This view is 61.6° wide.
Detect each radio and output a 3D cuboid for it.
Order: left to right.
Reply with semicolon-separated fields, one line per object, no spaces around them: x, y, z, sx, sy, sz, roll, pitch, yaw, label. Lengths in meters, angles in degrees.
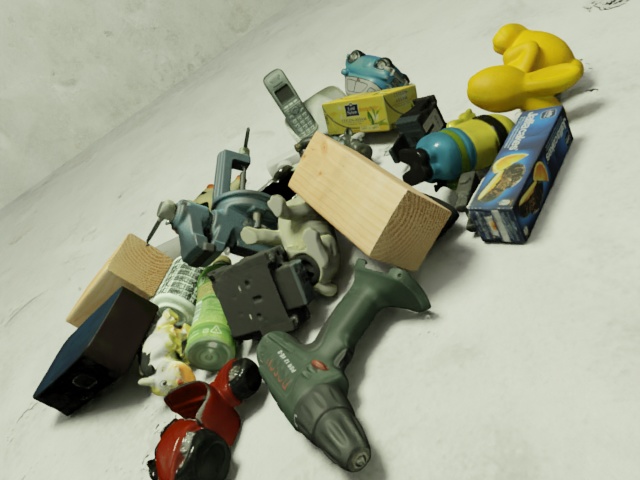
-0.362;0.182;0.860;0.229;0.073;0.131;-38;26;34;radio

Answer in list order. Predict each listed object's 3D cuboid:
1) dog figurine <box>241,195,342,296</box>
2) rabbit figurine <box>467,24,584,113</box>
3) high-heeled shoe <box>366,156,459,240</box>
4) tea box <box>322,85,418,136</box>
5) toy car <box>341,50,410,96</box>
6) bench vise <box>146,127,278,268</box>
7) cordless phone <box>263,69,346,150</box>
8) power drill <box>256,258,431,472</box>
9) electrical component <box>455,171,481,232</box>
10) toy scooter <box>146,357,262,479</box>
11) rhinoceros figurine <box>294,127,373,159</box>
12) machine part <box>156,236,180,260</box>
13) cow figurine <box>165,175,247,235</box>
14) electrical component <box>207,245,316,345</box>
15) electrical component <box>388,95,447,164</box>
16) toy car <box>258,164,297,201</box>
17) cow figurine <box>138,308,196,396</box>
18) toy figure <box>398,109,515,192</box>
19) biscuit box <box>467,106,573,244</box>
0.000;-0.006;0.823;0.121;0.172;0.190;-32;-4;34;dog figurine
0.296;-0.228;0.793;0.173;0.121;0.163;-26;49;-30;rabbit figurine
0.119;-0.078;0.798;0.145;0.086;0.249;-22;39;20;high-heeled shoe
0.097;-0.249;1.038;0.098;0.068;0.170;-28;22;-37;tea box
0.110;-0.335;1.157;0.162;0.109;0.103;36;97;47;toy car
-0.154;-0.063;0.887;0.129;0.223;0.240;129;147;-53;bench vise
-0.025;-0.299;1.144;0.146;0.184;0.089;-35;26;1;cordless phone
0.035;0.126;0.610;0.207;0.086;0.232;-53;31;-14;power drill
0.200;-0.057;0.703;0.021;0.063;0.094;-9;38;37;electrical component
-0.154;0.224;0.653;0.135;0.075;0.184;-14;33;32;toy scooter
0.029;-0.164;1.020;0.112;0.073;0.190;-31;25;-17;rhinoceros figurine
-0.310;0.049;1.044;0.243;0.079;0.079;-24;32;20;machine part
-0.234;-0.059;1.121;0.195;0.085;0.127;-9;34;36;cow figurine
-0.074;0.073;0.735;0.134;0.114;0.058;-21;5;27;electrical component
0.162;-0.179;0.899;0.048;0.074;0.119;0;41;45;electrical component
-0.094;-0.063;0.986;0.202;0.073;0.056;-38;-5;-4;toy car
-0.232;0.181;0.793;0.098;0.068;0.167;-41;27;2;cow figurine
0.198;-0.122;0.749;0.180;0.082;0.089;-23;40;-29;toy figure
0.261;-0.087;0.687;0.059;0.062;0.203;2;47;45;biscuit box
